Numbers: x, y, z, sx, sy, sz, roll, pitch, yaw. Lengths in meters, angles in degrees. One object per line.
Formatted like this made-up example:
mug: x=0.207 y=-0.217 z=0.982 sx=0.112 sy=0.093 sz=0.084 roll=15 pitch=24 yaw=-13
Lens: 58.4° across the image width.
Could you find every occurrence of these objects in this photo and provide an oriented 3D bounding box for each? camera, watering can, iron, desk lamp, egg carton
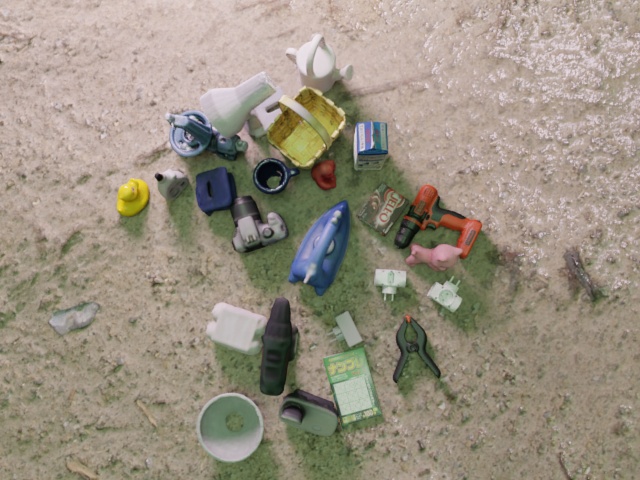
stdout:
camera: x=-0.166 y=-0.048 z=1.454 sx=0.143 sy=0.101 sz=0.137 roll=-20 pitch=85 yaw=-1
watering can: x=-0.001 y=-0.446 z=1.438 sx=0.173 sy=0.194 sz=0.101 roll=0 pitch=85 yaw=1
iron: x=0.013 y=0.005 z=1.426 sx=0.118 sy=0.141 sz=0.258 roll=24 pitch=86 yaw=3
desk lamp: x=-0.177 y=-0.333 z=1.421 sx=0.203 sy=0.213 sz=0.118 roll=-29 pitch=85 yaw=-1
egg carton: x=-0.209 y=0.226 z=1.447 sx=0.150 sy=0.069 sz=0.107 roll=17 pitch=86 yaw=2

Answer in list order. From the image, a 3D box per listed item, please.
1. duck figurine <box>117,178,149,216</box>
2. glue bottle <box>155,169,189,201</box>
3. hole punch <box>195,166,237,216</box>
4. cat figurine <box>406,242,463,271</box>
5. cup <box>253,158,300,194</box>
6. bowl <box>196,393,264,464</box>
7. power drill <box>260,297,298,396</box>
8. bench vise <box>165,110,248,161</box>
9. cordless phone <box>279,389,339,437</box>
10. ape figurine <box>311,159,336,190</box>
duck figurine: x=-0.491 y=-0.113 z=1.471 sx=0.077 sy=0.086 sz=0.104 roll=29 pitch=86 yaw=3
glue bottle: x=-0.380 y=-0.146 z=1.429 sx=0.037 sy=0.173 sz=0.078 roll=41 pitch=87 yaw=4
hole punch: x=-0.269 y=-0.125 z=1.466 sx=0.101 sy=0.091 sz=0.109 roll=-11 pitch=85 yaw=0
cat figurine: x=0.286 y=0.040 z=1.431 sx=0.127 sy=0.118 sz=0.067 roll=8 pitch=85 yaw=2
cup: x=-0.108 y=-0.159 z=1.465 sx=0.117 sy=0.095 sz=0.092 roll=-12 pitch=85 yaw=0
bowl: x=-0.218 y=0.460 z=1.425 sx=0.167 sy=0.075 sz=0.167 roll=0 pitch=85 yaw=1
power drill: x=-0.099 y=0.249 z=1.374 sx=0.075 sy=0.208 sz=0.230 roll=6 pitch=85 yaw=2
bench vise: x=-0.287 y=-0.271 z=1.414 sx=0.207 sy=0.220 sz=0.121 roll=-5 pitch=85 yaw=1
cordless phone: x=-0.029 y=0.429 z=1.369 sx=0.147 sy=0.185 sz=0.094 roll=15 pitch=86 yaw=2
ape figurine: x=0.014 y=-0.173 z=1.466 sx=0.076 sy=0.092 sz=0.078 roll=30 pitch=86 yaw=3
